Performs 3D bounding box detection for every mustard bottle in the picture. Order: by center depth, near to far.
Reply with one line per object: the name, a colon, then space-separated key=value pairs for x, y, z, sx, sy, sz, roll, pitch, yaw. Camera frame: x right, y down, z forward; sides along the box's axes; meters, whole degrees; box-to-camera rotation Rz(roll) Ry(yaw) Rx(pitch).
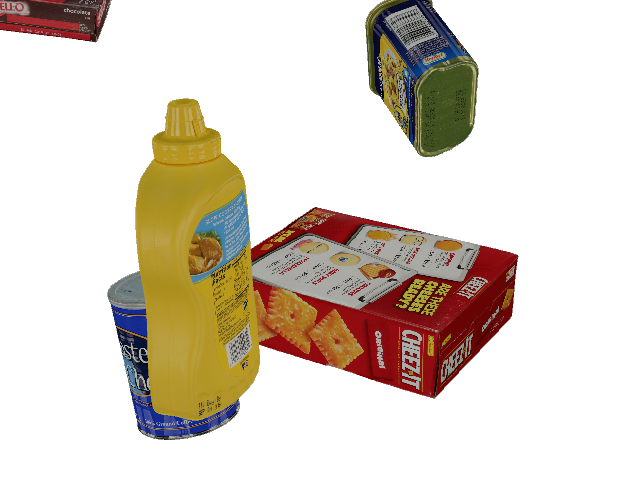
mustard bottle: x=-0.077 y=0.007 z=0.662 sx=0.058 sy=0.192 sz=0.096 roll=7 pitch=23 yaw=23

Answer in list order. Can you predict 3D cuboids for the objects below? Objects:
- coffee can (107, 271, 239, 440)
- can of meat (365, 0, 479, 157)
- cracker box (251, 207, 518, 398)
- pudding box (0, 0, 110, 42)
coffee can: x=-0.139 y=0.104 z=1.022 sx=0.103 sy=0.140 sz=0.103 roll=-8 pitch=18 yaw=2
can of meat: x=0.080 y=-0.128 z=0.831 sx=0.057 sy=0.084 sz=0.102 roll=-22 pitch=-35 yaw=-10
cracker box: x=0.041 y=0.048 z=0.932 sx=0.214 sy=0.072 sz=0.163 roll=14 pitch=29 yaw=29
pudding box: x=-0.228 y=-0.216 z=0.921 sx=0.090 sy=0.039 sz=0.113 roll=7 pitch=35 yaw=-5
